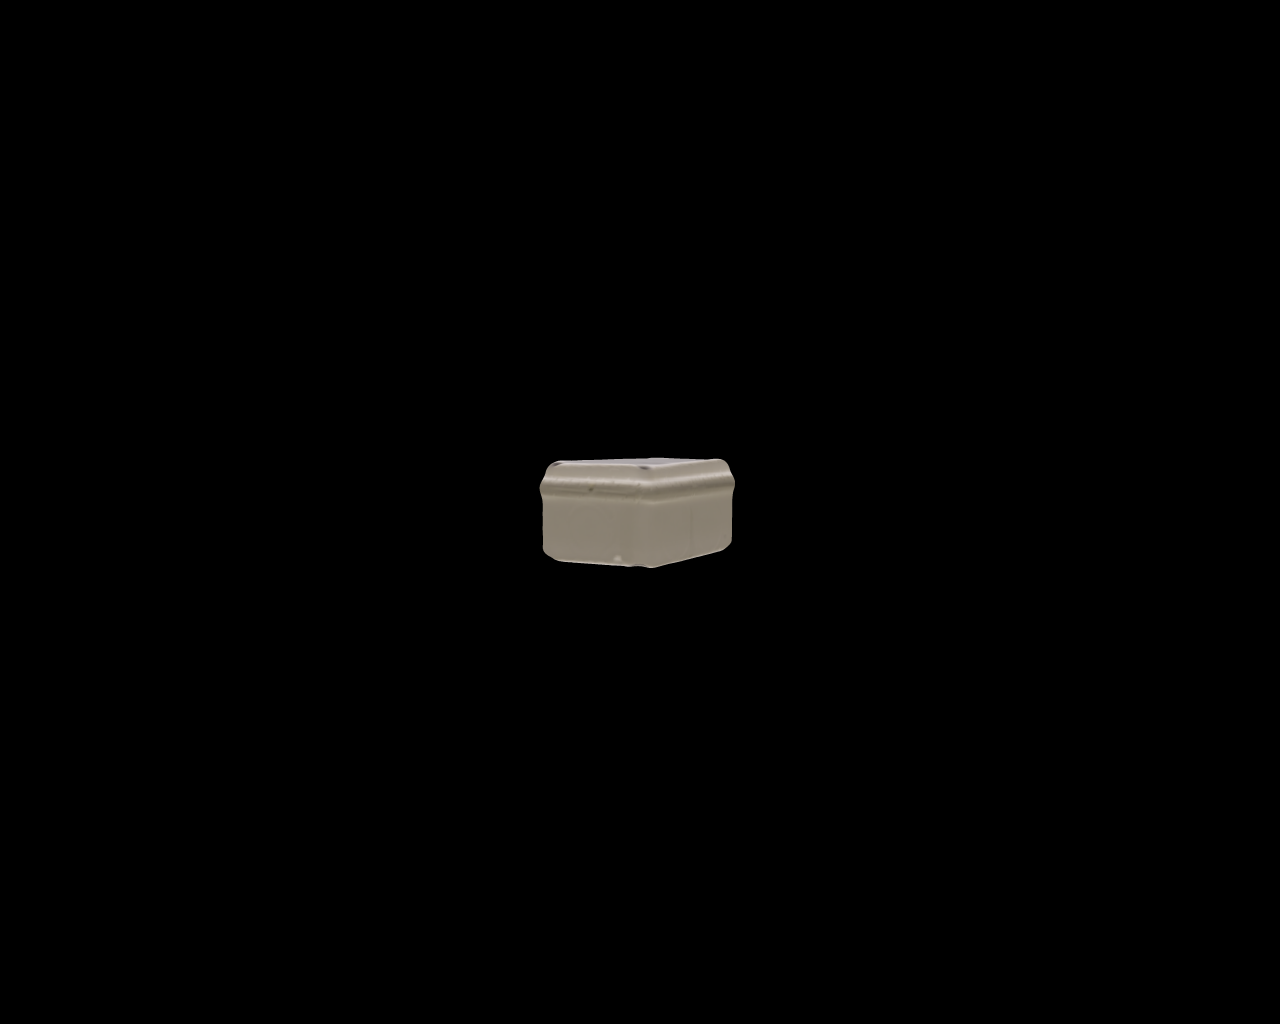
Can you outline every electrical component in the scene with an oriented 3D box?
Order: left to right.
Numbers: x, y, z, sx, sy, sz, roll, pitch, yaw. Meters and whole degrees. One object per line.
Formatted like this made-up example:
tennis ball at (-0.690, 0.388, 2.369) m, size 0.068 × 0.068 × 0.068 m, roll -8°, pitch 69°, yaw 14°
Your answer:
electrical component at (0.001, -0.003, 0.650) m, size 0.078 × 0.057 × 0.113 m, roll 3°, pitch 6°, yaw 32°
